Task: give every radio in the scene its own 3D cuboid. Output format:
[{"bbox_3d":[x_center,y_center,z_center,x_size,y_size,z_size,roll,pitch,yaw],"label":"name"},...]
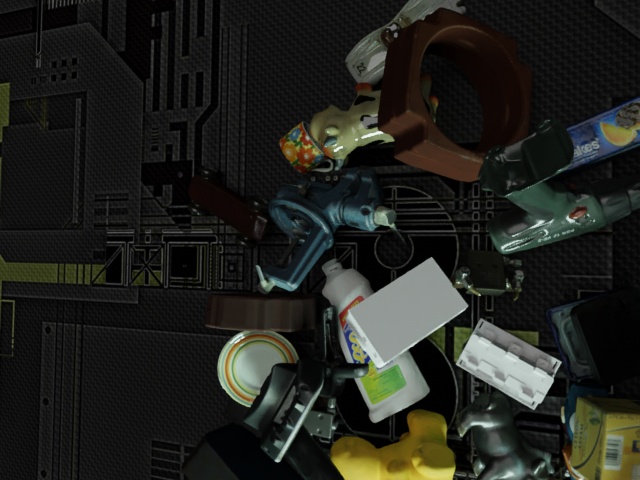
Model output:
[{"bbox_3d":[-0.099,0.402,0.864,0.230,0.131,0.073,42,103,17],"label":"radio"}]

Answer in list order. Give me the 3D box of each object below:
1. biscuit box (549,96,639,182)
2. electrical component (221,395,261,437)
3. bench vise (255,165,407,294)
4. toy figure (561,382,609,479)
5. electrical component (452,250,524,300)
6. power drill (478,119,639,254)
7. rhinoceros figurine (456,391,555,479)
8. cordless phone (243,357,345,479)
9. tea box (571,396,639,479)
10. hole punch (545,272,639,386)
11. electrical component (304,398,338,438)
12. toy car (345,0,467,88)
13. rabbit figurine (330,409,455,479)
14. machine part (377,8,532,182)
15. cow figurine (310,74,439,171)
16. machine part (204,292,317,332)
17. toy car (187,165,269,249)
[{"bbox_3d":[0.382,-0.137,0.731,0.203,0.062,0.059,-24,78,19],"label":"biscuit box"},{"bbox_3d":[-0.090,0.260,0.906,0.115,0.058,0.134,23,97,19],"label":"electrical component"},{"bbox_3d":[-0.005,-0.009,0.826,0.224,0.128,0.240,21,62,28],"label":"bench vise"},{"bbox_3d":[0.361,0.273,0.729,0.064,0.058,0.154,1,89,63],"label":"toy figure"},{"bbox_3d":[0.241,0.050,0.764,0.102,0.045,0.078,10,68,-1],"label":"electrical component"},{"bbox_3d":[0.311,-0.068,0.689,0.232,0.207,0.086,-26,59,28],"label":"power drill"},{"bbox_3d":[0.267,0.310,0.760,0.112,0.073,0.190,-27,77,8],"label":"rhinoceros figurine"},{"bbox_3d":[-0.012,0.273,0.767,0.184,0.088,0.146,39,106,40],"label":"cordless phone"},{"bbox_3d":[0.412,0.254,0.668,0.170,0.068,0.098,7,91,-6],"label":"tea box"},{"bbox_3d":[0.380,0.127,0.720,0.116,0.092,0.142,-15,78,-10],"label":"hole punch"},{"bbox_3d":[-0.002,0.299,0.888,0.063,0.021,0.094,7,90,21],"label":"electrical component"},{"bbox_3d":[0.132,-0.317,0.840,0.202,0.056,0.073,-36,76,17],"label":"toy car"},{"bbox_3d":[0.099,0.330,0.792,0.173,0.122,0.162,5,120,-3],"label":"rabbit figurine"},{"bbox_3d":[0.185,-0.192,0.736,0.087,0.201,0.201,-16,63,64],"label":"machine part"},{"bbox_3d":[0.078,-0.177,0.821,0.195,0.085,0.127,-2,55,19],"label":"cow figurine"},{"bbox_3d":[-0.092,0.111,0.855,0.180,0.179,0.056,0,86,22],"label":"machine part"},{"bbox_3d":[-0.157,-0.058,0.936,0.202,0.053,0.089,30,106,32],"label":"toy car"}]
